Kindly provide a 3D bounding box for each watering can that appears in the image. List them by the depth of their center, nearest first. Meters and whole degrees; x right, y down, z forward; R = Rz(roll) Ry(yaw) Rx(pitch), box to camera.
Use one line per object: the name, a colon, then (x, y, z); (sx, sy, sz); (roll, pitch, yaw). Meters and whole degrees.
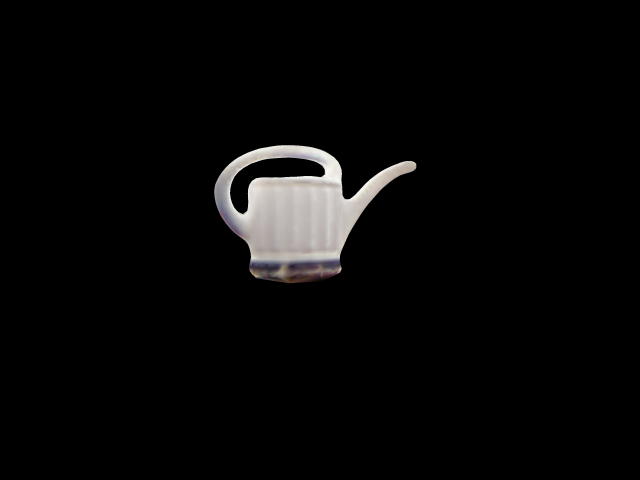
watering can: (0.003, -0.043, 0.850); (0.348, 0.224, 0.104); (-1, 1, -15)
